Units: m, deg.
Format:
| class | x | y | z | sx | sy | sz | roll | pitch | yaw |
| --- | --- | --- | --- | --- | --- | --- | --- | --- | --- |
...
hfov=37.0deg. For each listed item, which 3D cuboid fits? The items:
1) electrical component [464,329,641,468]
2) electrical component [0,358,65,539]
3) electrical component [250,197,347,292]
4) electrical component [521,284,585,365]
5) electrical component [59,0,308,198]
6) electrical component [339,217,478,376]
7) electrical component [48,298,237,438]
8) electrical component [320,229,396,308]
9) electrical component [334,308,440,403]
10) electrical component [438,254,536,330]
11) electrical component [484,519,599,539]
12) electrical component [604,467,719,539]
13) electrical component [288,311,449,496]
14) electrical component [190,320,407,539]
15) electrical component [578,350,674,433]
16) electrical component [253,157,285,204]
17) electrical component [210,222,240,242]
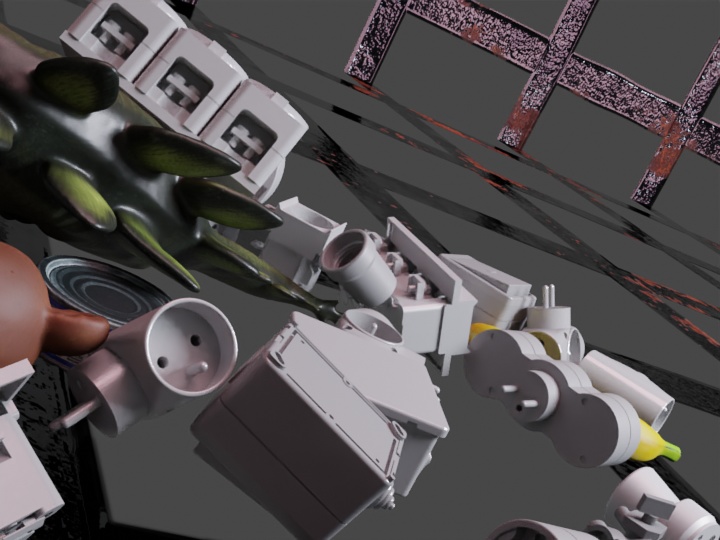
| class | x | y | z | sx | sy | sz | roll | pitch | yaw |
| --- | --- | --- | --- | --- | --- | --- | --- | --- | --- |
| electrical component | 0.128 | 0.090 | 0.771 | 0.138 | 0.052 | 0.074 | 36 | 17 | 35 |
| electrical component | -0.133 | 0.066 | 0.351 | 0.042 | 0.081 | 0.063 | -25 | 78 | -47 |
| electrical component | -0.048 | -0.016 | 0.815 | 0.081 | 0.063 | 0.042 | 28 | 17 | 9 |
| electrical component | 0.163 | 0.052 | 0.923 | 0.044 | 0.079 | 0.077 | 0 | 2 | 26 |
| electrical component | -0.112 | -0.115 | 0.699 | 0.150 | 0.061 | 0.089 | 39 | -8 | -7 |
| electrical component | 0.032 | 0.019 | 0.830 | 0.063 | 0.078 | 0.121 | -5 | 26 | -22 |
| electrical component | -0.105 | 0.049 | 0.487 | 0.079 | 0.077 | 0.043 | -34 | 97 | -33 |
| electrical component | 0.000 | 0.000 | 0.769 | 0.046 | 0.040 | 0.040 | 50 | -2 | -36 |
| electrical component | 0.016 | 0.063 | 0.686 | 0.079 | 0.044 | 0.077 | 27 | 14 | -2 |
| electrical component | 0.098 | 0.021 | 0.949 | 0.096 | 0.061 | 0.062 | 33 | 16 | 27 |
| electrical component | 0.088 | 0.145 | 0.499 | 0.047 | 0.055 | 0.055 | 18 | 15 | -43 |
| electrical component | 0.185 | 0.154 | 0.657 | 0.045 | 0.045 | 0.055 | 11 | 21 | -46 |
| electrical component | -0.006 | 0.074 | 0.597 | 0.100 | 0.048 | 0.099 | 23 | 14 | -13 |
| electrical component | -0.025 | 0.083 | 0.501 | 0.096 | 0.061 | 0.061 | 46 | 14 | -3 |
| electrical component | 0.225 | 0.105 | 0.910 | 0.077 | 0.043 | 0.079 | 33 | 15 | 26 |
| electrical component | -0.115 | -0.095 | 0.906 | 0.108 | 0.108 | 0.060 | 27 | 8 | 5 |
| electrical component | -0.119 | -0.043 | 0.828 | 0.077 | 0.043 | 0.079 | 37 | 17 | 36 |
